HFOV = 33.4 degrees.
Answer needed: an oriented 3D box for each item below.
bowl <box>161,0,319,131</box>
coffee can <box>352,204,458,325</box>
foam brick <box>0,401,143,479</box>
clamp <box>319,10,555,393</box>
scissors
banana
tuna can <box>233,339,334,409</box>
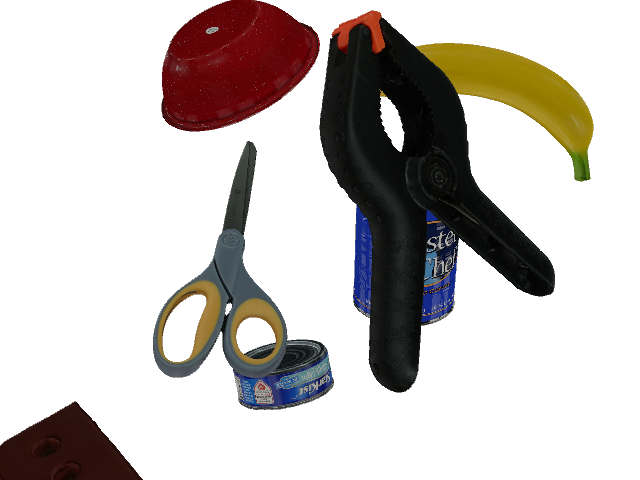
[{"bbox_3d":[-0.085,-0.171,0.970,0.162,0.055,0.162,-18,38,15],"label":"bowl"},{"bbox_3d":[0.084,-0.002,1.038,0.103,0.140,0.103,1,27,0],"label":"coffee can"},{"bbox_3d":[-0.118,0.129,0.519,0.052,0.051,0.078,-29,42,-26],"label":"foam brick"},{"bbox_3d":[0.040,-0.018,0.500,0.039,0.171,0.120,-17,18,50],"label":"clamp"},{"bbox_3d":[-0.047,0.015,0.737,0.096,0.201,0.016,21,-35,9],"label":"scissors"},{"bbox_3d":[0.125,-0.109,0.791,0.197,0.069,0.037,21,-3,-7],"label":"banana"},{"bbox_3d":[-0.033,0.116,0.935,0.086,0.034,0.086,-10,12,2],"label":"tuna can"}]
